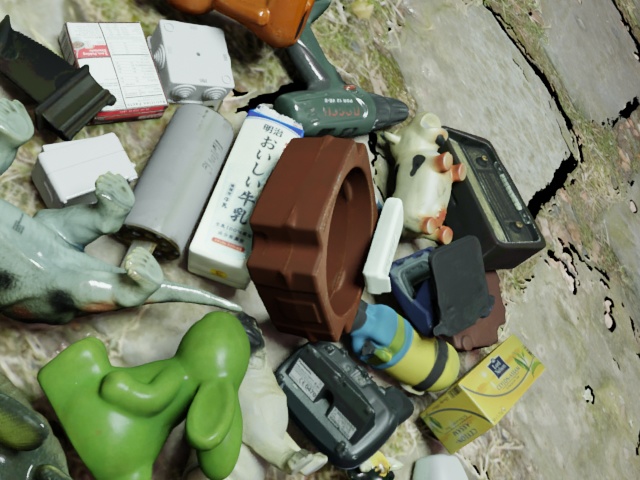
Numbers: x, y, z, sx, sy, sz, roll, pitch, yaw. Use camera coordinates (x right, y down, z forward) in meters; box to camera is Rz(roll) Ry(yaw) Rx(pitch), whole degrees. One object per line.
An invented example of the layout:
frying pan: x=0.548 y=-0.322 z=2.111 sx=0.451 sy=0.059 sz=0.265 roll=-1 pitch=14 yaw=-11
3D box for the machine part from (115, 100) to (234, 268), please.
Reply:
machine part: x=-0.160 y=-0.067 z=0.605 sx=0.079 sy=0.079 sz=0.243 roll=31 pitch=60 yaw=-22

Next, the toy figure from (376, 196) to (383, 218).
toy figure: x=0.030 y=-0.075 z=0.750 sx=0.154 sy=0.058 sz=0.064 roll=47 pitch=16 yaw=-11

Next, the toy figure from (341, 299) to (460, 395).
toy figure: x=0.104 y=0.141 z=0.706 sx=0.180 sy=0.089 sz=0.082 roll=38 pitch=63 yaw=-21

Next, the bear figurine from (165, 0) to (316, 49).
bear figurine: x=-0.103 y=-0.322 z=0.662 sx=0.196 sy=0.131 sz=0.120 roll=27 pitch=27 yaw=-1

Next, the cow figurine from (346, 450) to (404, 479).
cow figurine: x=0.062 y=0.307 z=0.621 sx=0.068 sy=0.098 sz=0.167 roll=5 pitch=72 yaw=-26

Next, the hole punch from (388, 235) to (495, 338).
hole punch: x=0.156 y=0.062 z=0.710 sx=0.142 sy=0.092 sz=0.115 roll=-17 pitch=95 yaw=-43

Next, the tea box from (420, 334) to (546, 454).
tea box: x=0.227 y=0.208 z=0.741 sx=0.169 sy=0.098 sz=0.068 roll=-21 pitch=63 yaw=-43

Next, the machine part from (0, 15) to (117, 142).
machine part: x=-0.287 y=-0.165 z=0.552 sx=0.139 sy=0.039 sz=0.084 roll=41 pitch=78 yaw=1

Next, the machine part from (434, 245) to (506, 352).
machine part: x=0.209 y=0.087 z=0.816 sx=0.179 sy=0.056 sz=0.179 roll=12 pitch=67 yaw=-31

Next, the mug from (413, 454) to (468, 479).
mug: x=0.169 y=0.335 z=0.694 sx=0.109 sy=0.081 sz=0.107 roll=11 pitch=58 yaw=-27

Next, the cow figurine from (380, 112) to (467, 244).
cow figurine: x=0.145 y=-0.097 z=0.802 sx=0.085 sy=0.127 sz=0.195 roll=19 pitch=80 yaw=-48

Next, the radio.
radio: x=0.251 y=-0.065 z=0.846 sx=0.131 sy=0.073 sz=0.230 roll=5 pitch=56 yaw=-34

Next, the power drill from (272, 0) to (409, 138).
power drill: x=0.015 y=-0.247 z=0.788 sx=0.232 sy=0.086 sz=0.207 roll=-22 pitch=96 yaw=-34

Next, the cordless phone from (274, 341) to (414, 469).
cordless phone: x=0.043 y=0.184 z=0.664 sx=0.147 sy=0.088 sz=0.184 roll=41 pitch=18 yaw=26

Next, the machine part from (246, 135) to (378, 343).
machine part: x=-0.001 y=-0.002 z=0.621 sx=0.200 sy=0.087 sz=0.201 roll=73 pitch=32 yaw=-48

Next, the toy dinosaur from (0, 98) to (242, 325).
toy dinosaur: x=-0.273 y=0.003 z=0.469 sx=0.404 sy=0.192 sz=0.131 roll=45 pitch=28 yaw=-28

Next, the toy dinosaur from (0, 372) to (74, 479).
toy dinosaur: x=-0.246 y=0.166 z=0.398 sx=0.471 sy=0.198 sz=0.105 roll=49 pitch=58 yaw=-9

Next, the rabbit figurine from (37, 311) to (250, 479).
rabbit figurine: x=-0.132 y=0.132 z=0.477 sx=0.170 sy=0.121 sz=0.159 roll=-33 pitch=54 yaw=-20

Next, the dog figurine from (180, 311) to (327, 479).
dog figurine: x=-0.106 y=0.187 z=0.566 sx=0.172 sy=0.121 sz=0.191 roll=-30 pitch=63 yaw=-15
